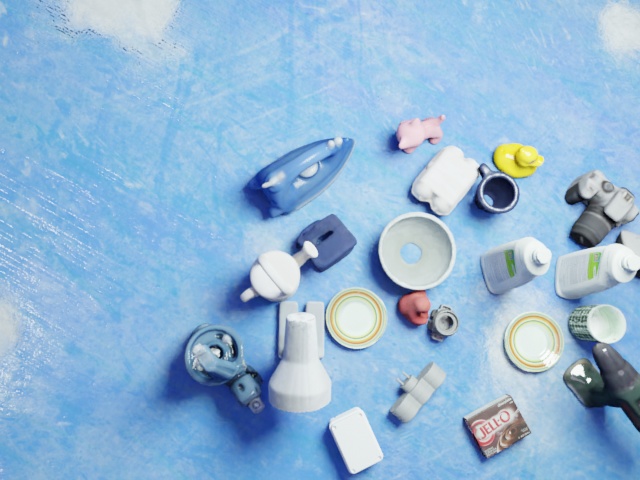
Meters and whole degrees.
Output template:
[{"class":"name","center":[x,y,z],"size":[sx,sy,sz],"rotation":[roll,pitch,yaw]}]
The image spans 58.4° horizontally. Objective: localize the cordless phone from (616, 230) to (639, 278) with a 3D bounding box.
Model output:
[{"class":"cordless phone","center":[0.727,0.030,1.210],"size":[0.147,0.185,0.094],"rotation":[20,82,0]}]

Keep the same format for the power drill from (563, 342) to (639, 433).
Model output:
[{"class":"power drill","center":[0.586,0.297,1.156],"size":[0.076,0.208,0.229],"rotation":[-39,86,-7]}]

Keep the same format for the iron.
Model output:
[{"class":"iron","center":[-0.024,-0.161,1.211],"size":[0.258,0.141,0.118],"rotation":[-35,86,-7]}]

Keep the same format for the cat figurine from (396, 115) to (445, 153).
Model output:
[{"class":"cat figurine","center":[0.215,-0.238,1.247],"size":[0.128,0.117,0.067],"rotation":[-25,85,-6]}]

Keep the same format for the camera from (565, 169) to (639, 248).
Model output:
[{"class":"camera","center":[0.606,-0.062,1.257],"size":[0.143,0.100,0.137],"rotation":[41,83,2]}]

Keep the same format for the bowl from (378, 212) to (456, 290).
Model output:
[{"class":"bowl","center":[0.204,0.027,1.235],"size":[0.167,0.074,0.167],"rotation":[0,83,-3]}]

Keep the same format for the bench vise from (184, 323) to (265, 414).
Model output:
[{"class":"bench vise","center":[-0.177,0.244,1.112],"size":[0.207,0.219,0.121],"rotation":[32,82,1]}]

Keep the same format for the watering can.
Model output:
[{"class":"watering can","center":[-0.085,0.065,1.153],"size":[0.101,0.194,0.173],"rotation":[32,82,1]}]

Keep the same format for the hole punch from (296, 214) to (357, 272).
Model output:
[{"class":"hole punch","center":[0.011,0.004,1.218],"size":[0.109,0.091,0.101],"rotation":[-36,86,-7]}]

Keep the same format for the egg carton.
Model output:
[{"class":"egg carton","center":[0.277,-0.132,1.262],"size":[0.107,0.069,0.150],"rotation":[38,82,2]}]

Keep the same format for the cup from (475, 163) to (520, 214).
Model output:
[{"class":"cup","center":[0.369,-0.107,1.251],"size":[0.092,0.095,0.118],"rotation":[-28,85,-6]}]

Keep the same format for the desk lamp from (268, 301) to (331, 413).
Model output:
[{"class":"desk lamp","center":[-0.040,0.221,1.126],"size":[0.118,0.213,0.203],"rotation":[0,83,-3]}]

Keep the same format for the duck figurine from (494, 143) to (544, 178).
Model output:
[{"class":"duck figurine","center":[0.444,-0.185,1.270],"size":[0.104,0.086,0.077],"rotation":[21,82,0]}]

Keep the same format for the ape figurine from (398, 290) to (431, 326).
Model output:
[{"class":"ape figurine","center":[0.208,0.140,1.212],"size":[0.076,0.092,0.078],"rotation":[20,82,0]}]
